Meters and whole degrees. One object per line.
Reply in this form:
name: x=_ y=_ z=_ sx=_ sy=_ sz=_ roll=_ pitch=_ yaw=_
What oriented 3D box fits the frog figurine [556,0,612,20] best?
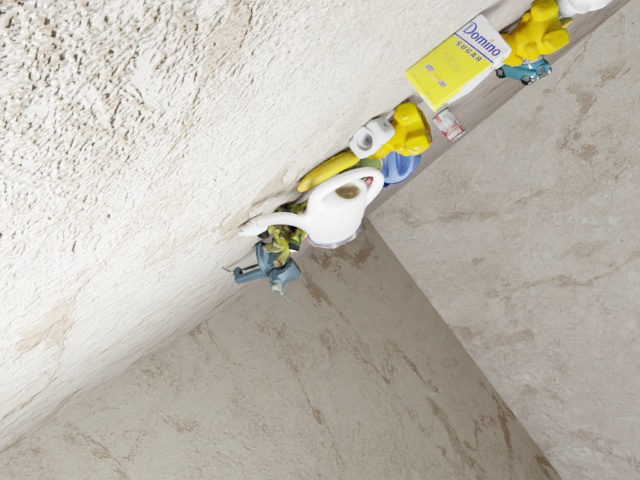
frog figurine: x=0.592 y=-0.549 z=1.160 sx=0.140 sy=0.123 sz=0.156 roll=-56 pitch=176 yaw=-36

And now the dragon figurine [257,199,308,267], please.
dragon figurine: x=-0.048 y=-0.068 z=1.469 sx=0.404 sy=0.122 sz=0.247 roll=-42 pitch=-178 yaw=32

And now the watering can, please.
watering can: x=0.004 y=-0.062 z=1.232 sx=0.350 sy=0.106 sz=0.219 roll=-25 pitch=149 yaw=-20
